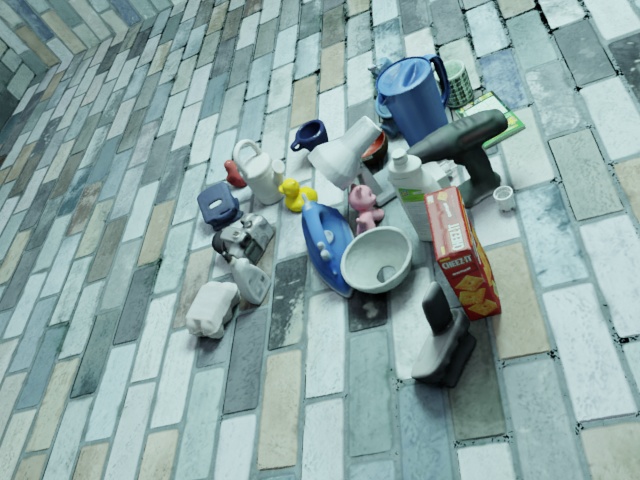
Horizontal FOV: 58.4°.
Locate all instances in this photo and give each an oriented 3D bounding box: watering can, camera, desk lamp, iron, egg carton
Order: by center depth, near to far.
[{"bbox_3d":[0.012,0.005,1.325,0.118,0.142,0.258,-28,43,9],"label":"iron"},{"bbox_3d":[0.100,-0.183,1.381,0.203,0.214,0.117,-34,43,3],"label":"desk lamp"},{"bbox_3d":[-0.263,0.170,1.410,0.107,0.070,0.150,0,53,33],"label":"egg carton"},{"bbox_3d":[-0.217,-0.006,1.513,0.136,0.101,0.143,10,59,38],"label":"camera"},{"bbox_3d":[-0.166,-0.197,1.579,0.172,0.195,0.101,-12,48,24],"label":"watering can"}]

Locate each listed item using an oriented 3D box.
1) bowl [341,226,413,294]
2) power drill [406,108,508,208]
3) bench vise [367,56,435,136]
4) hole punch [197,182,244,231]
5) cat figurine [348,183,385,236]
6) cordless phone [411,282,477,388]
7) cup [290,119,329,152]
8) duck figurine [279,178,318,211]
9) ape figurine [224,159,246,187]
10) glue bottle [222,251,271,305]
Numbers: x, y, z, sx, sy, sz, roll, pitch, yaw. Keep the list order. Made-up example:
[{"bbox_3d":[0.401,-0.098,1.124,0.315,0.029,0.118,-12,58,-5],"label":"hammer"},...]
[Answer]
[{"bbox_3d":[0.134,0.055,1.252,0.167,0.075,0.167,-18,46,19],"label":"bowl"},{"bbox_3d":[0.309,-0.172,1.240,0.229,0.209,0.075,-34,43,2],"label":"power drill"},{"bbox_3d":[0.207,-0.413,1.509,0.121,0.220,0.208,16,63,41],"label":"bench vise"},{"bbox_3d":[-0.289,-0.098,1.648,0.108,0.091,0.101,-28,43,9],"label":"hole punch"},{"bbox_3d":[0.101,-0.075,1.356,0.067,0.118,0.128,-12,48,24],"label":"cat figurine"},{"bbox_3d":[0.200,0.168,1.028,0.093,0.186,0.148,9,59,38],"label":"cordless phone"},{"bbox_3d":[-0.021,-0.271,1.624,0.118,0.095,0.091,-39,43,-3],"label":"cup"},{"bbox_3d":[-0.063,-0.129,1.533,0.104,0.086,0.077,2,55,34],"label":"duck figurine"},{"bbox_3d":[-0.254,-0.207,1.720,0.078,0.092,0.076,-36,43,0],"label":"ape figurine"},{"bbox_3d":[-0.181,0.080,1.361,0.037,0.174,0.078,5,56,36],"label":"glue bottle"}]
